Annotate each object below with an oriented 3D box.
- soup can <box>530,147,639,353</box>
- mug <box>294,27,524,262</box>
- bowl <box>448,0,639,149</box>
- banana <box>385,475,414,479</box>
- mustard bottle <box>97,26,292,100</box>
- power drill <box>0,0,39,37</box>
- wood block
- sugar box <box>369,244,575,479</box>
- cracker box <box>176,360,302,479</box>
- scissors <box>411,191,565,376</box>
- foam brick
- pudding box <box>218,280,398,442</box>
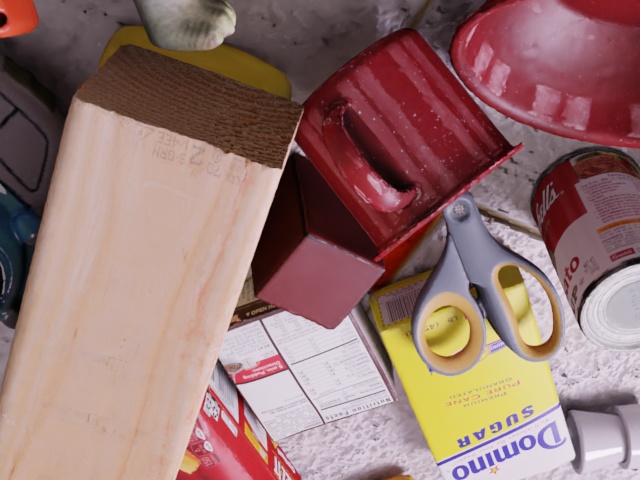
[{"bbox_3d":[0.163,0.004,0.594,0.068,0.102,0.068,-3,129,-4],"label":"soup can"},{"bbox_3d":[0.034,-0.046,0.516,0.093,0.117,0.081,-40,87,29],"label":"mug"},{"bbox_3d":[0.146,-0.100,0.510,0.162,0.055,0.162,13,165,3],"label":"bowl"},{"bbox_3d":[0.008,0.242,0.810,0.069,0.037,0.198,-2,133,-31],"label":"banana"},{"bbox_3d":[-0.085,-0.015,0.578,0.096,0.058,0.192,15,125,-8],"label":"mustard bottle"},{"bbox_3d":[-0.156,-0.173,0.410,0.184,0.057,0.188,-2,104,2],"label":"power drill"},{"bbox_3d":[-0.085,0.028,0.496,0.090,0.090,0.206,19,115,-4],"label":"wood block"},{"bbox_3d":[0.103,0.091,0.691,0.093,0.048,0.176,-20,126,7],"label":"sugar box"},{"bbox_3d":[-0.138,0.169,0.710,0.214,0.072,0.164,-21,127,11],"label":"cracker box"},{"bbox_3d":[0.064,-0.003,0.596,0.096,0.016,0.201,-33,107,12],"label":"scissors"},{"bbox_3d":[-0.004,0.001,0.588,0.053,0.078,0.051,26,120,-24],"label":"foam brick"},{"bbox_3d":[-0.011,0.069,0.667,0.090,0.039,0.113,-20,130,9],"label":"pudding box"}]
